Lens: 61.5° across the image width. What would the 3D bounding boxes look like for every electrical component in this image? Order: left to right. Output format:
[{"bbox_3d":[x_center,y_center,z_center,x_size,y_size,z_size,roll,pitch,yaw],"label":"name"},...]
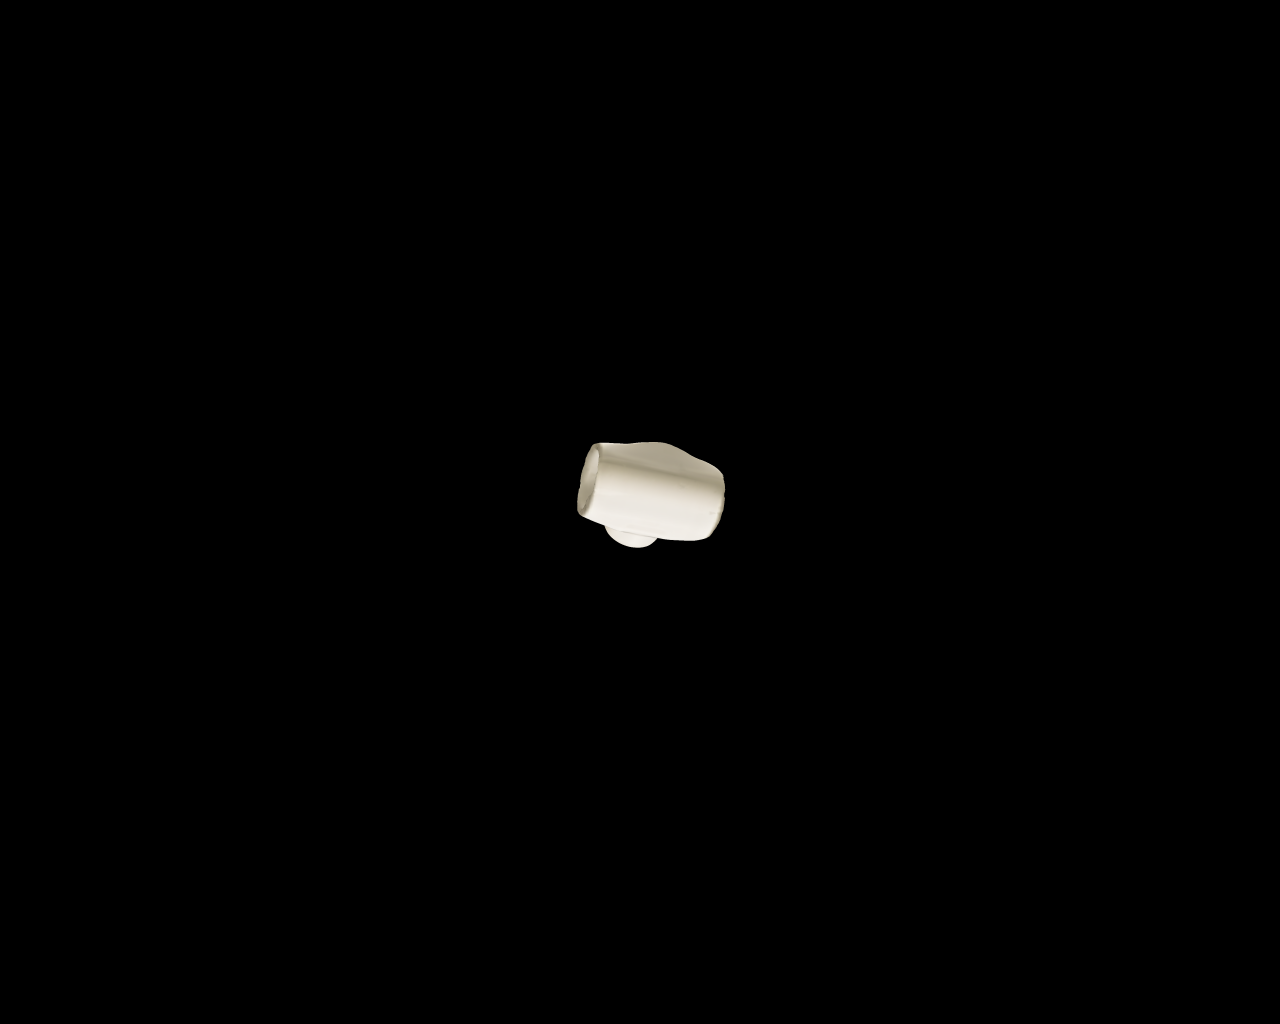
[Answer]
[{"bbox_3d":[0.001,-0.003,0.650,0.077,0.043,0.079,11,-35,-16],"label":"electrical component"}]
